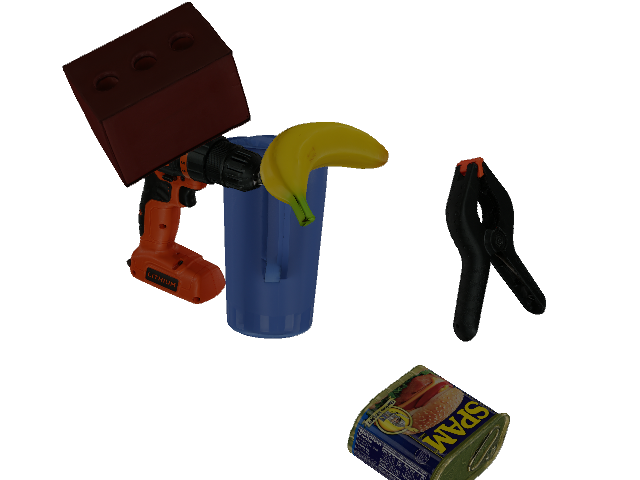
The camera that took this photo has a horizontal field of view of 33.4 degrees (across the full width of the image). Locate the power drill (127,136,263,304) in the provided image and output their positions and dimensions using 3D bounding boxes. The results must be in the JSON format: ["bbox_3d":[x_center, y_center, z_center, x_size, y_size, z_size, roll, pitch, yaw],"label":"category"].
[{"bbox_3d":[-0.135,-0.032,1.098,0.185,0.188,0.057,22,33,28],"label":"power drill"}]

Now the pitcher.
[{"bbox_3d":[-0.058,-0.005,1.308,0.145,0.243,0.148,12,15,39],"label":"pitcher"}]

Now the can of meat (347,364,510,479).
[{"bbox_3d":[0.084,0.151,0.832,0.084,0.057,0.101,31,40,30],"label":"can of meat"}]

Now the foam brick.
[{"bbox_3d":[-0.085,-0.077,0.560,0.078,0.053,0.051,-31,-35,-11],"label":"foam brick"}]

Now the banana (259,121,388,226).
[{"bbox_3d":[-0.002,-0.063,0.847,0.037,0.069,0.197,-34,4,29],"label":"banana"}]

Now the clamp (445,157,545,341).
[{"bbox_3d":[0.152,0.010,1.014,0.039,0.171,0.120,-14,9,46],"label":"clamp"}]
